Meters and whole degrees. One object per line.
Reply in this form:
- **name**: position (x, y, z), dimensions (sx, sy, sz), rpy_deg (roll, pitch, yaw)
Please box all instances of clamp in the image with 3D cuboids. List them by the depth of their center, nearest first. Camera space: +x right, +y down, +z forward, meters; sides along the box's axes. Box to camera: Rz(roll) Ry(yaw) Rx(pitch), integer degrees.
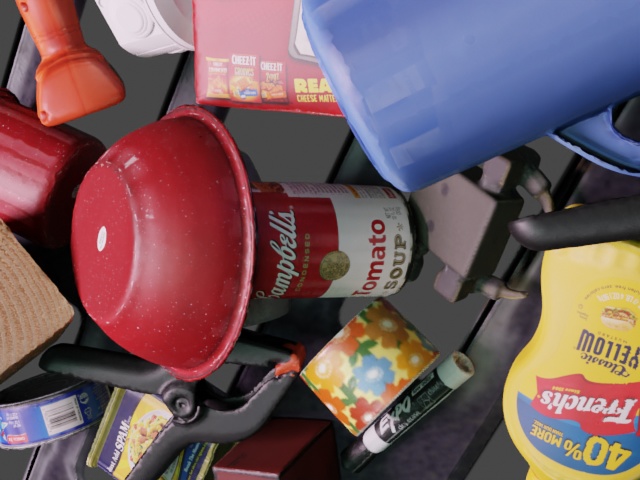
- **clamp**: position (0.217, -0.044, 0.526), dimensions (0.210, 0.036, 0.164), rpy_deg (19, 86, 8)
- **clamp**: position (-0.088, 0.111, 0.690), dimensions (0.171, 0.039, 0.120), rpy_deg (-11, 109, 12)

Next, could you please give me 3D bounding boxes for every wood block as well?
- **wood block**: position (-0.227, 0.051, 0.696), dimensions (0.090, 0.090, 0.206), rpy_deg (52, 162, -3)

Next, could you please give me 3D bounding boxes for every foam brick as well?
- **foam brick**: position (-0.028, 0.158, 0.708), dimensions (0.053, 0.078, 0.051), rpy_deg (-1, 107, 28)

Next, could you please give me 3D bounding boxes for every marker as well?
- **marker**: position (0.053, 0.114, 0.687), dimensions (0.020, 0.020, 0.121), rpy_deg (46, 121, 6)

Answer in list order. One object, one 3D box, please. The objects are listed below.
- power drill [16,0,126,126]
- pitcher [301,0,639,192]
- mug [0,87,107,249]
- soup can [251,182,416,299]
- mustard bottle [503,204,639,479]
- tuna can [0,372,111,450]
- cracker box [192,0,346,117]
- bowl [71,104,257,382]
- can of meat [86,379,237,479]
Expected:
- **power drill**: position (-0.171, -0.165, 0.631), dimensions (0.057, 0.184, 0.187), rpy_deg (-19, 104, -7)
- **pitcher**: position (0.124, -0.109, 0.469), dimensions (0.243, 0.149, 0.145), rpy_deg (-26, 134, 11)
- **mug**: position (-0.198, -0.038, 0.729), dimensions (0.081, 0.093, 0.117), rpy_deg (24, 143, 13)
- **soup can**: position (-0.004, 0.001, 0.620), dimensions (0.069, 0.102, 0.068), rpy_deg (180, 90, -66)
- **mustard bottle**: position (0.156, 0.082, 0.602), dimensions (0.096, 0.058, 0.192), rpy_deg (18, 114, 15)
- **tuna can**: position (-0.194, 0.120, 0.774), dimensions (0.086, 0.086, 0.034), rpy_deg (-10, 99, 29)
- **cracker box**: position (0.015, -0.177, 0.580), dimensions (0.164, 0.072, 0.214), rpy_deg (7, 109, 23)
- **bowl**: position (-0.100, 0.002, 0.611), dimensions (0.162, 0.055, 0.162), rpy_deg (-1, 89, 55)
- **can of meat**: position (-0.106, 0.138, 0.753), dimensions (0.084, 0.057, 0.102), rpy_deg (31, 117, 13)
